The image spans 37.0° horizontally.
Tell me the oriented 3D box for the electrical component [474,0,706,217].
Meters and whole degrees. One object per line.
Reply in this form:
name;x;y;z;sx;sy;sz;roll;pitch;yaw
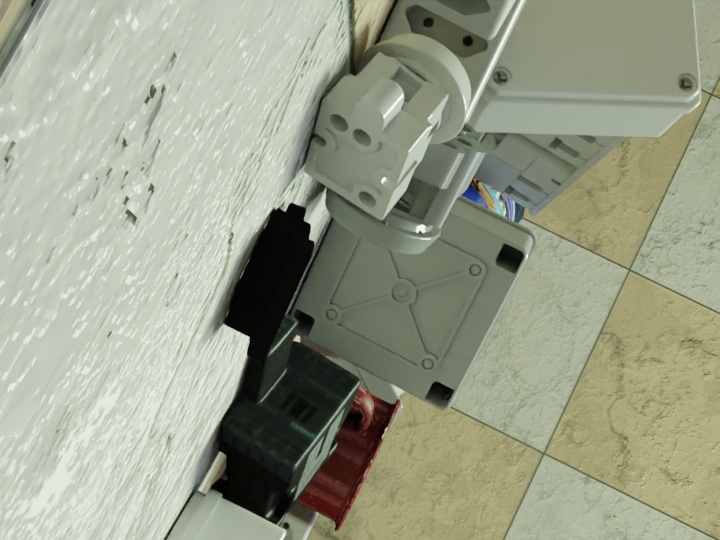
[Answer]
electrical component;0.133;-0.115;0.666;0.105;0.060;0.186;-60;-179;-15

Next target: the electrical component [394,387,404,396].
electrical component;0.015;0.050;0.836;0.064;0.099;0.099;-31;161;-26

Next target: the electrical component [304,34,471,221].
electrical component;0.012;-0.058;0.413;0.055;0.048;0.066;-52;171;-33

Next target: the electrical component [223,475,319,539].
electrical component;-0.064;0.164;0.727;0.047;0.066;0.077;-65;176;11

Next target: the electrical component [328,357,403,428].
electrical component;-0.023;0.087;0.788;0.076;0.083;0.047;-22;159;-19

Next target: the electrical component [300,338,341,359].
electrical component;-0.006;0.043;0.707;0.044;0.065;0.044;15;90;-71

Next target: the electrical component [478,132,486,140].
electrical component;0.065;-0.122;0.653;0.096;0.061;0.061;-59;-178;40

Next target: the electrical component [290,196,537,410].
electrical component;0.029;0.006;0.621;0.108;0.109;0.056;-65;174;17

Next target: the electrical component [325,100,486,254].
electrical component;0.019;-0.044;0.490;0.078;0.058;0.057;-99;-147;-65

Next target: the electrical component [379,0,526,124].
electrical component;0.040;-0.104;0.477;0.065;0.047;0.076;-65;177;10

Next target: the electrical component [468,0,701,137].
electrical component;0.107;-0.126;0.537;0.056;0.109;0.108;113;-22;-76

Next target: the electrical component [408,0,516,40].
electrical component;0.046;-0.131;0.358;0.076;0.047;0.065;-60;176;-29

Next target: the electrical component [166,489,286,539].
electrical component;-0.094;0.193;0.580;0.108;0.056;0.108;-61;175;-42
